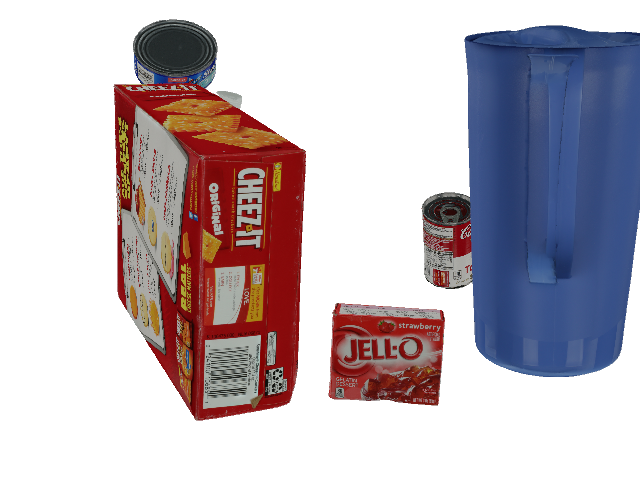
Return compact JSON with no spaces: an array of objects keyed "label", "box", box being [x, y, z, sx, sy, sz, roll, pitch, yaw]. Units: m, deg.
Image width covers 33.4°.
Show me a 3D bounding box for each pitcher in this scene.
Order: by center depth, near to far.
[{"label":"pitcher","box":[0.165,-0.028,0.758,0.149,0.243,0.145,-10,18,-28]}]

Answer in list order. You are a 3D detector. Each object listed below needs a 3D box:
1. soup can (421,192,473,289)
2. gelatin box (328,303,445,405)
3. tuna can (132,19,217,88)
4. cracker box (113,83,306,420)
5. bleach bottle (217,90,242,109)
[{"label":"soup can","box":[0.160,0.001,1.325,0.068,0.102,0.068,-4,35,2]},{"label":"gelatin box","box":[0.052,0.091,0.852,0.089,0.073,0.030,3,15,4]},{"label":"tuna can","box":[-0.149,-0.187,1.099,0.086,0.086,0.034,0,-39,-8]},{"label":"cracker box","box":[-0.080,-0.005,0.702,0.072,0.164,0.214,-5,20,-22]},{"label":"bleach bottle","box":[-0.119,-0.047,1.235,0.102,0.251,0.068,-1,21,-35]}]
